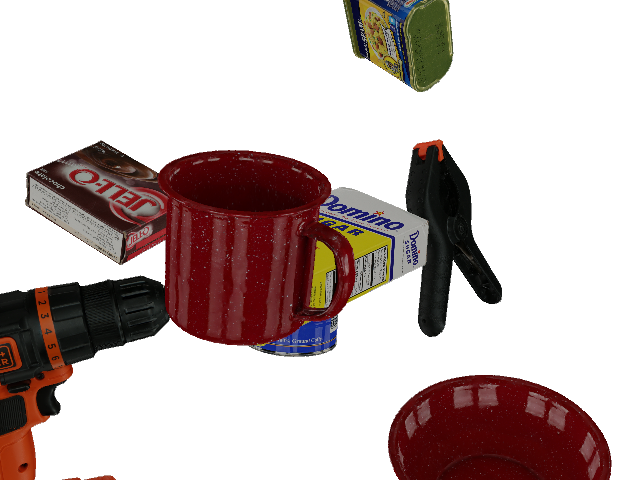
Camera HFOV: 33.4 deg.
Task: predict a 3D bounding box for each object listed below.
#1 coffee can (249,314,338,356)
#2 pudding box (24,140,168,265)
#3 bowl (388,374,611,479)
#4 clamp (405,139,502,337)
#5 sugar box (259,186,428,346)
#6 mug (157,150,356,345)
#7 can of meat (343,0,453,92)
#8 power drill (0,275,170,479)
[{"bbox_3d":[-0.028,0.039,1.122,0.103,0.140,0.103,4,15,-1],"label":"coffee can"},{"bbox_3d":[-0.177,-0.034,0.897,0.114,0.039,0.089,28,35,22],"label":"pudding box"},{"bbox_3d":[0.130,0.172,0.794,0.162,0.055,0.162,-1,34,0],"label":"bowl"},{"bbox_3d":[0.108,0.000,0.954,0.039,0.171,0.120,-12,14,36],"label":"clamp"},{"bbox_3d":[-0.011,0.013,0.785,0.093,0.048,0.175,25,38,38],"label":"sugar box"},{"bbox_3d":[-0.033,0.007,0.580,0.117,0.081,0.093,17,27,25],"label":"mug"},{"bbox_3d":[0.073,-0.195,0.970,0.057,0.102,0.084,-38,53,-17],"label":"can of meat"},{"bbox_3d":[-0.177,0.118,0.703,0.184,0.188,0.057,-12,25,-8],"label":"power drill"}]
